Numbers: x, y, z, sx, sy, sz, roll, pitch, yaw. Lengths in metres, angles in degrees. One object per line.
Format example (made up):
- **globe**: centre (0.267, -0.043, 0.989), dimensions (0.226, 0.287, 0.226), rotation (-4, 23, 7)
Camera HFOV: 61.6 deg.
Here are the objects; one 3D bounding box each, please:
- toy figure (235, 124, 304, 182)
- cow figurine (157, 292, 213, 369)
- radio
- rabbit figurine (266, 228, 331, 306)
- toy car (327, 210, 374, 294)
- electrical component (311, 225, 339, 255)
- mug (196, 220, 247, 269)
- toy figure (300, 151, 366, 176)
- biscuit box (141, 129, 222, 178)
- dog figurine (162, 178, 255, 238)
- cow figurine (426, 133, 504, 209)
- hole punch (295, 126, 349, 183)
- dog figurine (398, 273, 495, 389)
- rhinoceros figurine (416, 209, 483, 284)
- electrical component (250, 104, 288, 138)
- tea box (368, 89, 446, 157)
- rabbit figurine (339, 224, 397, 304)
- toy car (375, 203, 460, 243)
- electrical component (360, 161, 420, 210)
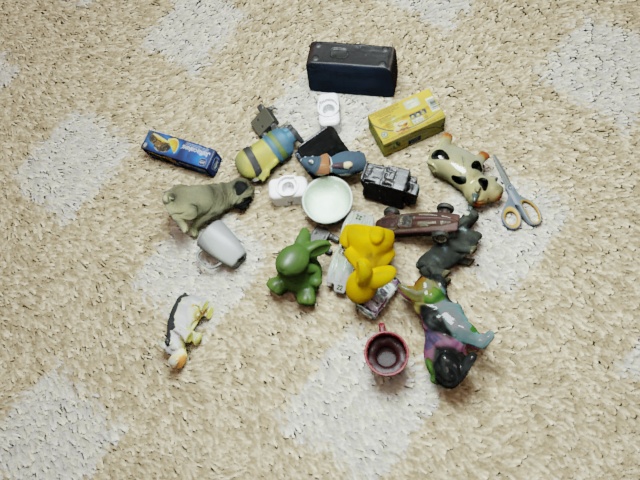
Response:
- **toy figure**: centre (-0.131, -0.222, 1.346), dimensions (0.180, 0.082, 0.089), rotation (-40, 109, 2)
- **cow figurine**: centre (-0.322, 0.205, 1.233), dimensions (0.098, 0.068, 0.167), rotation (17, 70, 19)
- **radio**: centre (0.081, -0.436, 1.375), dimensions (0.230, 0.131, 0.073), rotation (6, 73, 11)
- **rabbit figurine**: centre (-0.041, 0.058, 1.192), dimensions (0.121, 0.170, 0.159), rotation (31, 78, 16)
- **toy car**: centre (0.073, 0.028, 1.247), dimensions (0.074, 0.056, 0.201), rotation (15, 72, 12)
- **electrical component**: centre (-0.003, -0.004, 1.288), dimensions (0.094, 0.021, 0.063), rotation (27, 76, 17)
- **mug**: centre (-0.236, 0.024, 1.282), dimensions (0.107, 0.080, 0.109), rotation (38, 78, 10)
- **toy figure**: centre (0.031, -0.179, 1.268), dimensions (0.154, 0.064, 0.057), rotation (-6, 81, -6)
- **biscuit box**: centre (-0.359, -0.225, 1.396), dimensions (0.203, 0.062, 0.059), rotation (18, 76, 14)
- **dog figurine**: centre (-0.264, -0.108, 1.289), dimensions (0.191, 0.172, 0.121), rotation (-30, 80, 4)
- **cow figurine**: centre (0.340, -0.152, 1.261), dimensions (0.195, 0.085, 0.127), rotation (34, 72, 15)
- **hole punch**: centre (0.008, -0.208, 1.337), dimensions (0.142, 0.092, 0.115), rotation (-35, 99, -8)
- **dog figurine**: centre (0.239, 0.180, 1.134), dimensions (0.219, 0.108, 0.191), rotation (37, 87, 16)
- **rhinoceros figurine**: centre (0.299, 0.013, 1.218), dimensions (0.112, 0.073, 0.190), rotation (38, 81, 29)
- **electrical component**: centre (-0.134, -0.307, 1.407), dimensions (0.078, 0.045, 0.102), rotation (-48, 66, 20)
- **tea box**: centre (0.215, -0.291, 1.337), dimensions (0.170, 0.068, 0.098), rotation (-23, 68, 1)
- **rabbit figurine**: centre (0.107, 0.056, 1.149), dimensions (0.122, 0.162, 0.173), rotation (16, 92, -15)
- **toy car**: centre (0.215, -0.037, 1.216), dimensions (0.202, 0.053, 0.089), rotation (-3, 57, 38)
- **electrical component**: centre (0.166, -0.125, 1.259), dimensions (0.134, 0.114, 0.058), rotation (16, 75, 15)
